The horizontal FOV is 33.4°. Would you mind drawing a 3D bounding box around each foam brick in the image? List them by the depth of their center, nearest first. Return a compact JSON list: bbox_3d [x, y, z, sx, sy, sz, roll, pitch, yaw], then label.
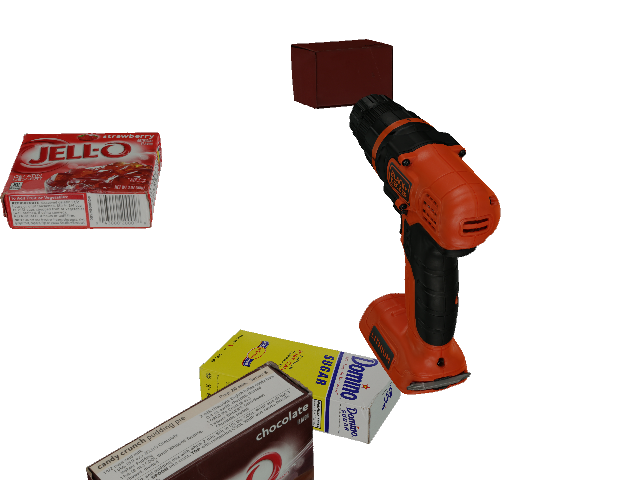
[{"bbox_3d":[0.019,-0.148,0.943,0.078,0.051,0.053,-8,19,-23],"label":"foam brick"}]

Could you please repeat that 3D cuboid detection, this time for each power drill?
[{"bbox_3d":[0.064,0.003,0.780,0.057,0.188,0.184,-11,33,-16],"label":"power drill"}]

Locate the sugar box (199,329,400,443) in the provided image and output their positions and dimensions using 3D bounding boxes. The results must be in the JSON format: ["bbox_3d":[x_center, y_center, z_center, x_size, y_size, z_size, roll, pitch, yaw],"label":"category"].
[{"bbox_3d":[-0.019,0.137,1.030,0.176,0.048,0.093,7,24,21],"label":"sugar box"}]

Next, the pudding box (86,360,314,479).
[{"bbox_3d":[-0.055,0.124,0.527,0.113,0.090,0.039,-30,46,-33],"label":"pudding box"}]

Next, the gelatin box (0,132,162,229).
[{"bbox_3d":[-0.147,-0.039,0.666,0.089,0.030,0.073,0,35,-2],"label":"gelatin box"}]
